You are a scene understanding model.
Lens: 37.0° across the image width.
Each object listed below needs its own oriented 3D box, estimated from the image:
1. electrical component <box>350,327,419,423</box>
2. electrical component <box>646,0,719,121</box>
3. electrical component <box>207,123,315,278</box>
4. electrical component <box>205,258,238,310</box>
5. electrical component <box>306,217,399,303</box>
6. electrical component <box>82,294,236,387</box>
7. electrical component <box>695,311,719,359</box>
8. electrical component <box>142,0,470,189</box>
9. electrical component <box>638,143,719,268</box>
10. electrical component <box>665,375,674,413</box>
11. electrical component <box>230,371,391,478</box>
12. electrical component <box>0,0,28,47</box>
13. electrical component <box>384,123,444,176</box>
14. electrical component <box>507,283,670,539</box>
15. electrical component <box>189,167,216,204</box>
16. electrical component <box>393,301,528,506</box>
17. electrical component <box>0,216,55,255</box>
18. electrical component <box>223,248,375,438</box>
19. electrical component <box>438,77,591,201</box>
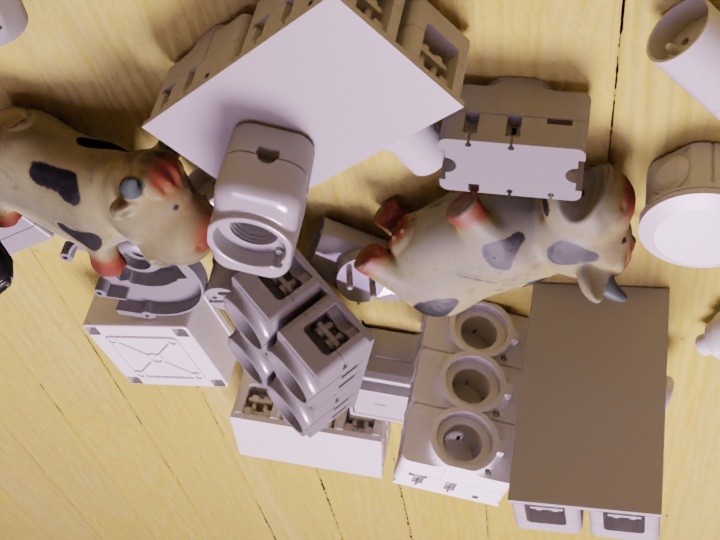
[{"bbox_3d":[0.024,0.103,0.985,0.062,0.061,0.096,9,147,6],"label":"electrical component"},{"bbox_3d":[0.206,-0.114,0.612,0.081,0.043,0.043,32,143,-27],"label":"electrical component"},{"bbox_3d":[-0.064,-0.039,0.689,0.054,0.059,0.095,13,147,-1],"label":"electrical component"},{"bbox_3d":[-0.107,0.006,0.897,0.040,0.046,0.040,9,147,6],"label":"electrical component"},{"bbox_3d":[0.000,0.000,0.826,0.077,0.079,0.044,21,113,-11],"label":"electrical component"},{"bbox_3d":[-0.180,0.058,0.992,0.109,0.056,0.108,0,145,19],"label":"electrical component"},{"bbox_3d":[0.288,0.051,0.833,0.048,0.048,0.062,26,152,-19],"label":"electrical component"},{"bbox_3d":[-0.035,-0.118,0.674,0.105,0.060,0.186,35,141,-30],"label":"electrical component"},{"bbox_3d":[0.226,-0.041,0.708,0.080,0.051,0.080,9,147,6],"label":"electrical component"},{"bbox_3d":[0.214,0.114,0.928,0.074,0.052,0.138,23,161,7],"label":"electrical component"},{"bbox_3d":[-0.046,0.151,1.080,0.150,0.061,0.089,8,147,7],"label":"electrical component"},{"bbox_3d":[-0.256,-0.182,0.668,0.079,0.044,0.077,7,147,9],"label":"electrical component"},{"bbox_3d":[0.035,-0.089,0.713,0.040,0.040,0.046,-11,145,32],"label":"electrical component"},{"bbox_3d":[0.178,0.105,0.820,0.105,0.186,0.060,2,146,16],"label":"electrical component"},{"bbox_3d":[-0.083,-0.045,0.815,0.079,0.044,0.077,-7,142,28],"label":"electrical component"},{"bbox_3d":[0.087,0.104,0.883,0.089,0.150,0.061,13,148,0],"label":"electrical component"},{"bbox_3d":[-0.294,-0.055,0.870,0.083,0.047,0.076,-16,137,37],"label":"electrical component"},{"bbox_3d":[-0.053,0.064,0.876,0.105,0.060,0.186,49,162,14],"label":"electrical component"},{"bbox_3d":[0.098,-0.084,0.682,0.089,0.055,0.050,6,146,10],"label":"electrical component"}]
